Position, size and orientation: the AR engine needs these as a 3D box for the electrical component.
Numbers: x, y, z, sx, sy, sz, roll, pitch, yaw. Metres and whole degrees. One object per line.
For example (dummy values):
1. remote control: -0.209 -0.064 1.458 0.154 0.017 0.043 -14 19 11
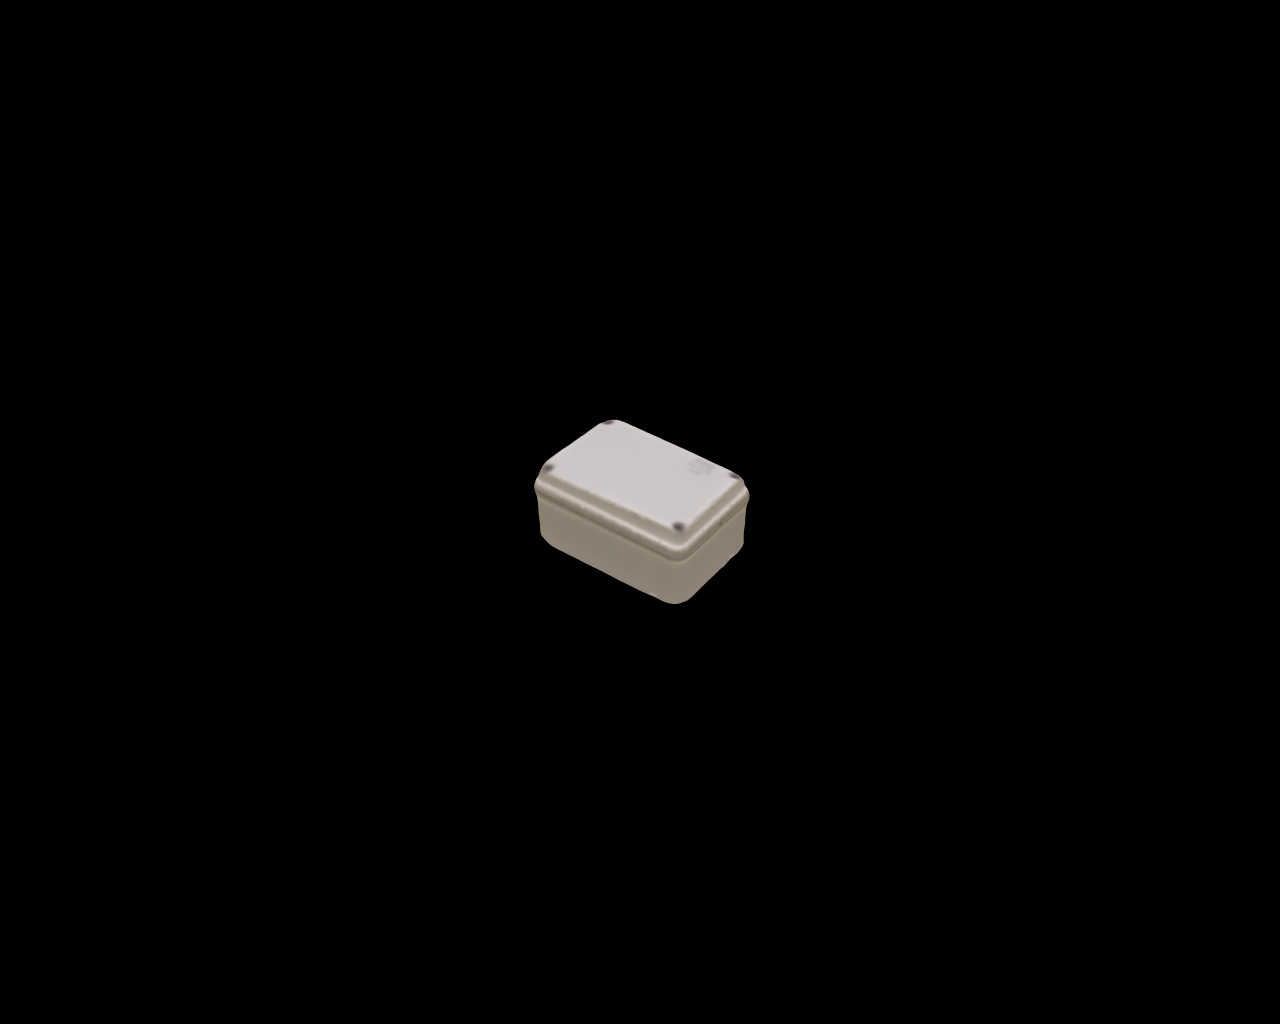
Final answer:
1. electrical component: 0.001 -0.003 0.650 0.113 0.057 0.078 26 46 28
